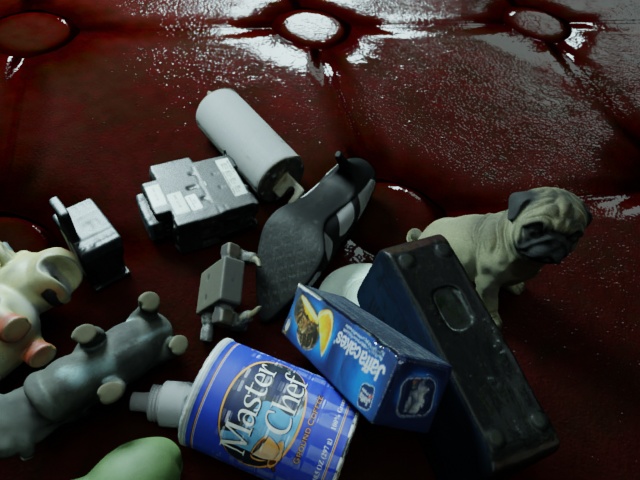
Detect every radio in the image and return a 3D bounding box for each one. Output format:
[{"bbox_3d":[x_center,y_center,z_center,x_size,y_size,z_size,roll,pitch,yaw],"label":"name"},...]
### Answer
[{"bbox_3d":[0.119,0.115,0.519,0.073,0.131,0.230,-16,61,-18],"label":"radio"}]

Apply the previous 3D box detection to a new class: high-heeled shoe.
[{"bbox_3d":[-0.001,-0.002,0.678,0.086,0.145,0.248,24,80,20],"label":"high-heeled shoe"}]

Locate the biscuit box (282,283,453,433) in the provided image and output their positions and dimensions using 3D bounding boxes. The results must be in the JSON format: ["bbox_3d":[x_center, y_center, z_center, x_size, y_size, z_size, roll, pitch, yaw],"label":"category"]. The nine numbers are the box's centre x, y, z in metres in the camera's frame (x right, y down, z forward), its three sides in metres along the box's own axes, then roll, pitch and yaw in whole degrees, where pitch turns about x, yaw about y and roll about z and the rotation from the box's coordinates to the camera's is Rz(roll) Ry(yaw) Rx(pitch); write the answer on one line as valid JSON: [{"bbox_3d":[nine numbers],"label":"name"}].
[{"bbox_3d":[0.033,0.101,0.502,0.063,0.059,0.203,19,3,-27],"label":"biscuit box"}]

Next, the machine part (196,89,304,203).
[{"bbox_3d":[-0.099,-0.134,0.745,0.079,0.079,0.243,-27,57,-27],"label":"machine part"}]

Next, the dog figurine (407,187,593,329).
[{"bbox_3d":[0.189,-0.009,0.610,0.172,0.190,0.121,23,51,13],"label":"dog figurine"}]

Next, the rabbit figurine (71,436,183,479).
[{"bbox_3d":[-0.162,0.240,0.423,0.159,0.121,0.170,-4,33,-3],"label":"rabbit figurine"}]

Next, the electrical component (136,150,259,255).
[{"bbox_3d":[-0.158,-0.048,0.679,0.134,0.058,0.115,-17,53,-21],"label":"electrical component"}]

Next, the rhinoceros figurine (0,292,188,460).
[{"bbox_3d":[-0.214,0.122,0.498,0.190,0.112,0.073,-34,91,-45],"label":"rhinoceros figurine"}]

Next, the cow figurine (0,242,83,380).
[{"bbox_3d":[-0.320,0.081,0.527,0.127,0.085,0.195,28,60,34],"label":"cow figurine"}]

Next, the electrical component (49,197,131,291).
[{"bbox_3d":[-0.255,-0.007,0.590,0.048,0.119,0.075,-32,58,-29],"label":"electrical component"}]

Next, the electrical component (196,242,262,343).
[{"bbox_3d":[-0.099,0.056,0.589,0.045,0.078,0.102,18,52,-29],"label":"electrical component"}]
